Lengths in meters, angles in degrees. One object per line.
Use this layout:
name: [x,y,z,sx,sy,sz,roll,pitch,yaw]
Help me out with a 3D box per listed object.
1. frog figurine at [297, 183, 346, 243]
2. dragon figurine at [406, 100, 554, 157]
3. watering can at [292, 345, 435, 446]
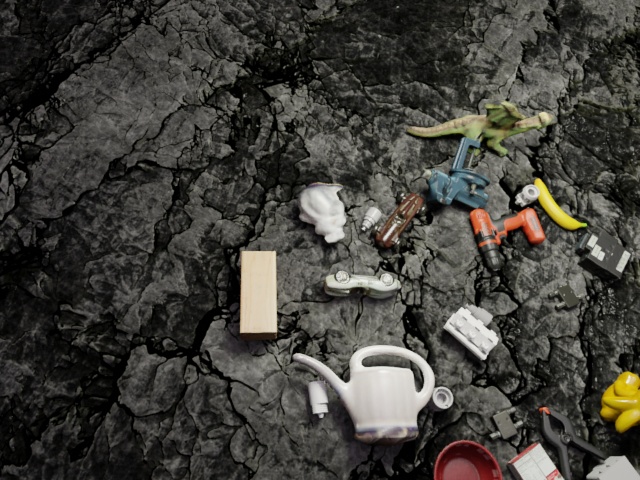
frog figurine: [0.004,-0.071,1.407,0.137,0.122,0.161,-10,73,26]
dragon figurine: [0.482,-0.350,1.516,0.410,0.239,0.124,2,71,-7]
watering can: [0.108,0.364,1.214,0.348,0.102,0.229,2,65,-9]
